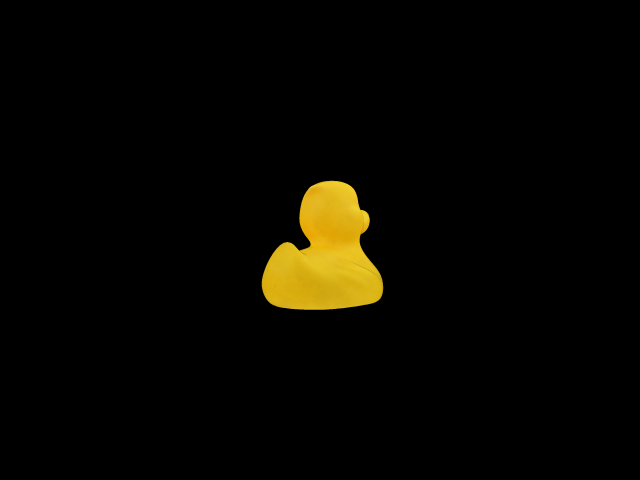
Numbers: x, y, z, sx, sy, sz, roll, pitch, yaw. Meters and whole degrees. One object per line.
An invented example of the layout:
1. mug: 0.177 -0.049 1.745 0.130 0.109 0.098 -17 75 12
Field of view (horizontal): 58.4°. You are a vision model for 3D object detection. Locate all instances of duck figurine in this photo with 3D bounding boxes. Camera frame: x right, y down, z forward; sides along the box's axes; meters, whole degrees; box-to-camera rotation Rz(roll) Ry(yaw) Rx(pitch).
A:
1. duck figurine: 0.004 0.001 0.400 0.077 0.086 0.105 2 3 36
